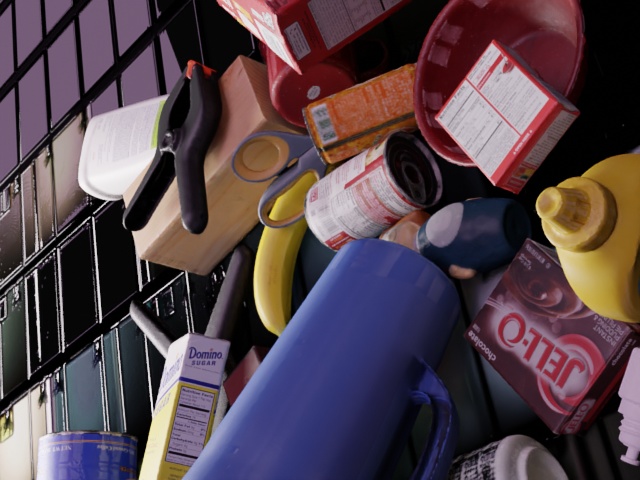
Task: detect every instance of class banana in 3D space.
[{"bbox_3d":[-0.024,0.002,0.988,0.070,0.037,0.198,11,87,26],"label":"banana"}]

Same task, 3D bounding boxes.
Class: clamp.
[{"bbox_3d":[-0.123,-0.081,0.985,0.120,0.039,0.171,16,89,44],"label":"clamp"},{"bbox_3d":[-0.123,0.123,1.047,0.165,0.036,0.210,-20,65,34],"label":"clamp"}]

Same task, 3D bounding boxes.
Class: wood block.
[{"bbox_3d":[-0.095,-0.068,1.048,0.206,0.090,0.091,-45,47,29],"label":"wood block"}]

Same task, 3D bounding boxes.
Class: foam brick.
[{"bbox_3d":[-0.033,0.130,0.918,0.051,0.078,0.053,-52,43,26],"label":"foam brick"}]

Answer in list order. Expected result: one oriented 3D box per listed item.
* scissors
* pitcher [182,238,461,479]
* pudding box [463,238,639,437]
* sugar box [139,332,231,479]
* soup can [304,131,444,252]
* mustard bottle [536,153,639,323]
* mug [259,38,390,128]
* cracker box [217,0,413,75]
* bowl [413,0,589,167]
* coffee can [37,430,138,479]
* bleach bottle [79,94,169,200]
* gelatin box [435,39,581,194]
[{"bbox_3d":[0.001,-0.100,0.941,0.202,0.096,0.016,-51,5,13],"label":"scissors"},{"bbox_3d":[0.019,0.120,0.769,0.242,0.149,0.145,-58,2,-30],"label":"pitcher"},{"bbox_3d":[0.164,0.067,0.744,0.090,0.039,0.114,-59,41,18],"label":"pudding box"},{"bbox_3d":[-0.126,0.176,0.944,0.093,0.048,0.176,145,136,-66],"label":"sugar box"},{"bbox_3d":[0.044,-0.038,0.897,0.102,0.068,0.068,-31,55,39],"label":"soup can"},{"bbox_3d":[0.190,0.002,0.619,0.058,0.191,0.096,9,84,50],"label":"mustard bottle"},{"bbox_3d":[0.005,-0.157,0.963,0.093,0.117,0.081,85,178,-46],"label":"mug"},{"bbox_3d":[0.020,-0.255,0.921,0.213,0.072,0.164,-35,44,-7],"label":"cracker box"},{"bbox_3d":[0.148,-0.127,0.818,0.162,0.055,0.162,-19,64,43],"label":"bowl"},{"bbox_3d":[-0.238,0.272,1.081,0.103,0.102,0.140,-22,61,43],"label":"coffee can"},{"bbox_3d":[-0.166,-0.109,1.166,0.251,0.068,0.102,-7,72,45],"label":"bleach bottle"},{"bbox_3d":[0.132,-0.088,0.757,0.073,0.030,0.089,-55,43,22],"label":"gelatin box"}]
